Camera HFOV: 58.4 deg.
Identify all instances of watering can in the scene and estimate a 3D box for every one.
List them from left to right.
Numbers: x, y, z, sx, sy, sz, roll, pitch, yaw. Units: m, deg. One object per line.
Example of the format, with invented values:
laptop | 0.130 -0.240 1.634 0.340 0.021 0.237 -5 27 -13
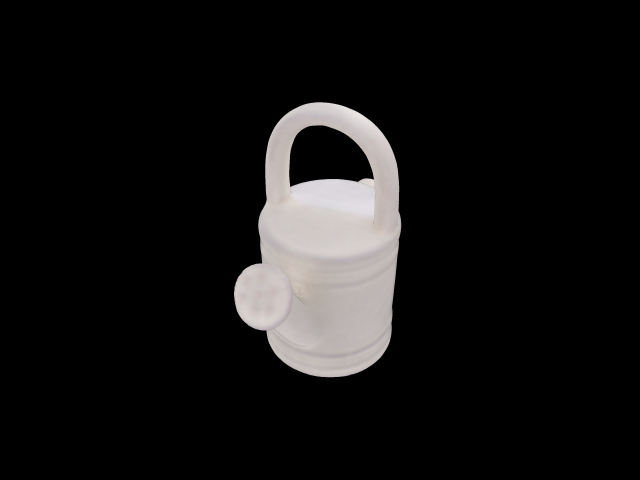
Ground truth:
watering can | 0.006 0.002 0.399 0.101 0.194 0.173 3 38 4
